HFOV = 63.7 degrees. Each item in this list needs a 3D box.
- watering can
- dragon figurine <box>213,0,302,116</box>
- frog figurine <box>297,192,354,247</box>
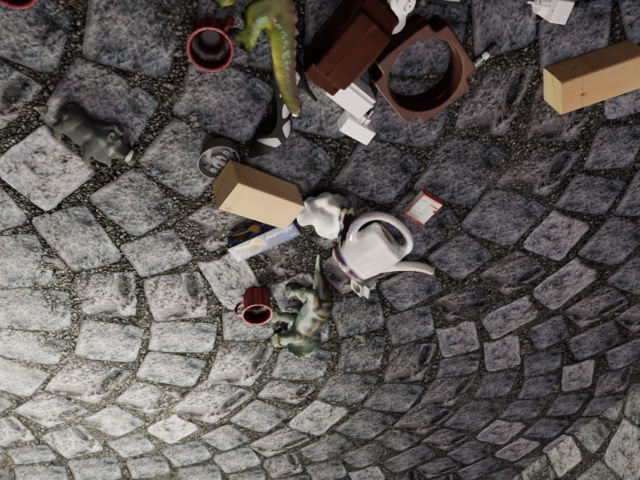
[{"bbox_3d":[0.180,0.051,1.498,0.222,0.106,0.342,-32,-52,17],"label":"watering can"},{"bbox_3d":[-0.060,-0.460,0.945,0.240,0.409,0.123,-31,3,21],"label":"dragon figurine"},{"bbox_3d":[0.004,-0.070,1.389,0.160,0.125,0.134,19,-36,21],"label":"frog figurine"}]
